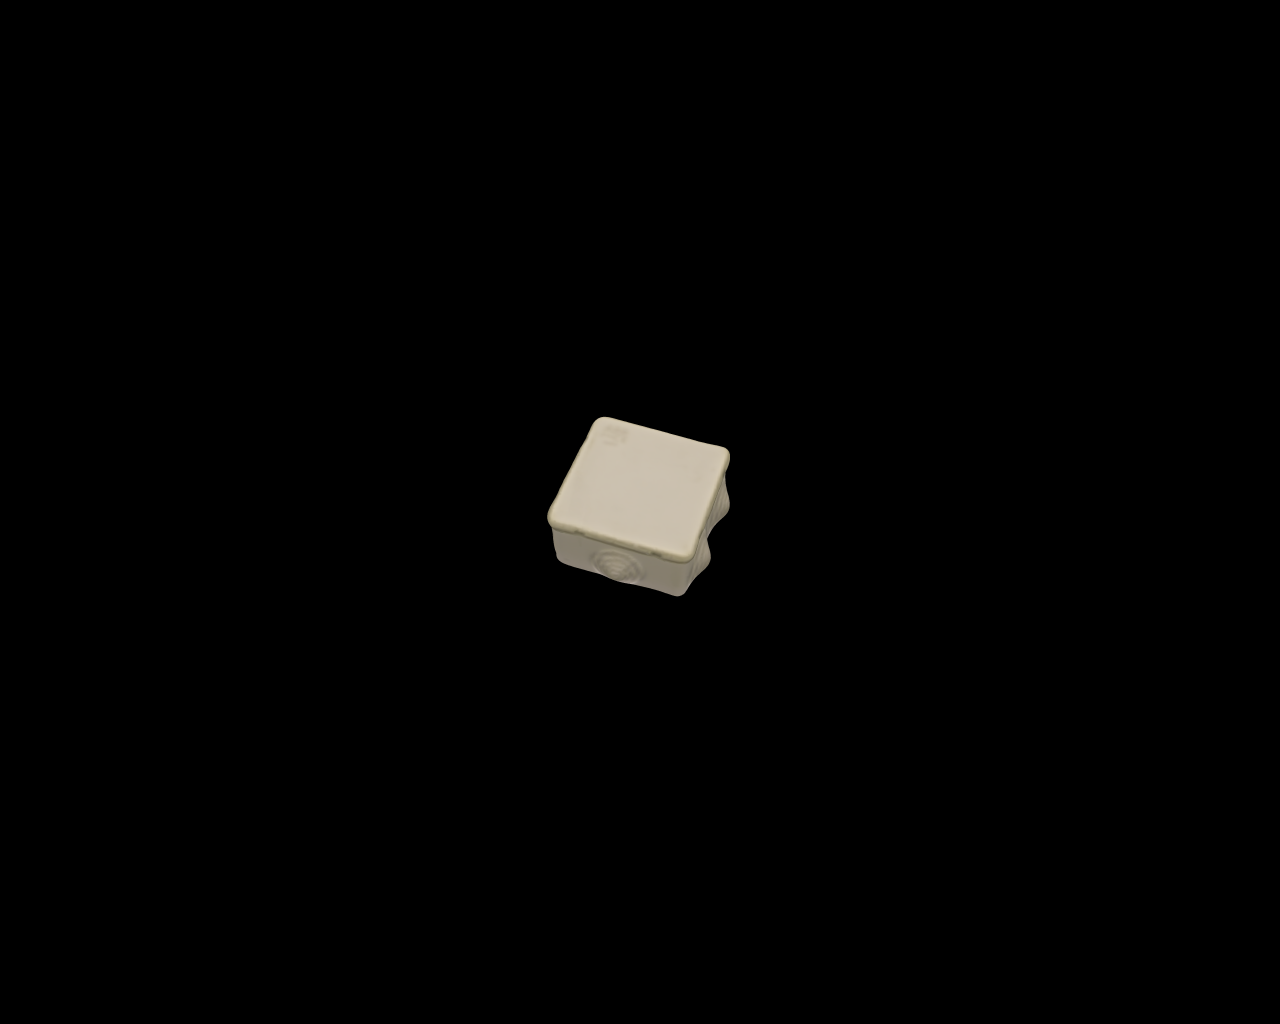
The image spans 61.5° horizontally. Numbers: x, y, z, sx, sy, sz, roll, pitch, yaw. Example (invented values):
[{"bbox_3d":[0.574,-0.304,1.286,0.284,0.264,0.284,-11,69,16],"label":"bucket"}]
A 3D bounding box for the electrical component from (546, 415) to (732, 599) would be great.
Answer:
[{"bbox_3d":[0.001,-0.003,0.650,0.100,0.100,0.048,15,-36,11],"label":"electrical component"}]
